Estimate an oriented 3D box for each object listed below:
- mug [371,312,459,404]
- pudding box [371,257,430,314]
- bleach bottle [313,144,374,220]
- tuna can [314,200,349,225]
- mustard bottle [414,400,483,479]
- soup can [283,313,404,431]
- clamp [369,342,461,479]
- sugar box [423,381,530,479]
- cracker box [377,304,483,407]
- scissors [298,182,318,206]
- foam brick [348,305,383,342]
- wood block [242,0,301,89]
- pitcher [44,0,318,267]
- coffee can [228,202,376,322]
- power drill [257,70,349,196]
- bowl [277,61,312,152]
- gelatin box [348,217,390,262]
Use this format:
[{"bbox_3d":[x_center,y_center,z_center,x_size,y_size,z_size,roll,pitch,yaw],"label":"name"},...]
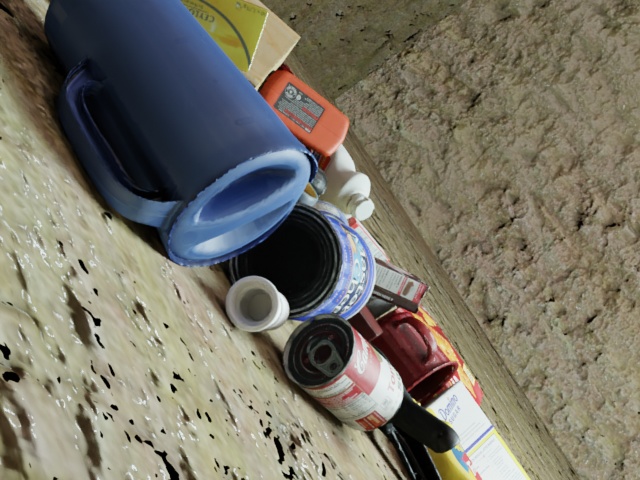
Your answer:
[{"bbox_3d":[0.094,0.127,1.167,0.081,0.093,0.117,52,-30,23],"label":"mug"},{"bbox_3d":[0.070,0.044,1.200,0.090,0.039,0.113,23,5,-4],"label":"pudding box"},{"bbox_3d":[-0.002,-0.104,1.414,0.068,0.102,0.251,41,3,-44],"label":"bleach bottle"},{"bbox_3d":[-0.008,0.001,1.160,0.086,0.086,0.034,50,11,-26],"label":"tuna can"},{"bbox_3d":[0.135,0.243,1.073,0.192,0.058,0.096,57,6,25],"label":"mustard bottle"},{"bbox_3d":[0.022,0.116,0.920,0.102,0.068,0.068,47,11,-46],"label":"soup can"},{"bbox_3d":[0.073,0.161,1.000,0.210,0.036,0.164,56,-18,33],"label":"clamp"},{"bbox_3d":[0.171,0.251,1.172,0.093,0.048,0.176,-26,76,-49],"label":"sugar box"},{"bbox_3d":[0.130,0.160,1.338,0.164,0.072,0.213,55,9,6],"label":"cracker box"},{"bbox_3d":[-0.032,-0.073,1.034,0.096,0.016,0.201,43,11,1],"label":"scissors"},{"bbox_3d":[0.021,0.081,1.116,0.078,0.053,0.051,56,8,5],"label":"foam brick"},{"bbox_3d":[-0.138,-0.263,1.258,0.206,0.090,0.091,41,-19,-5],"label":"wood block"},{"bbox_3d":[-0.126,-0.107,0.838,0.243,0.145,0.149,54,-5,22],"label":"pitcher"},{"bbox_3d":[-0.013,0.024,0.974,0.103,0.103,0.140,56,9,13],"label":"coffee can"},{"bbox_3d":[-0.041,-0.117,1.219,0.184,0.057,0.188,34,-19,-17],"label":"power drill"},{"bbox_3d":[-0.072,-0.148,1.358,0.162,0.055,0.162,38,-44,49],"label":"bowl"},{"bbox_3d":[0.037,0.016,1.398,0.089,0.073,0.030,47,9,-38],"label":"gelatin box"}]
